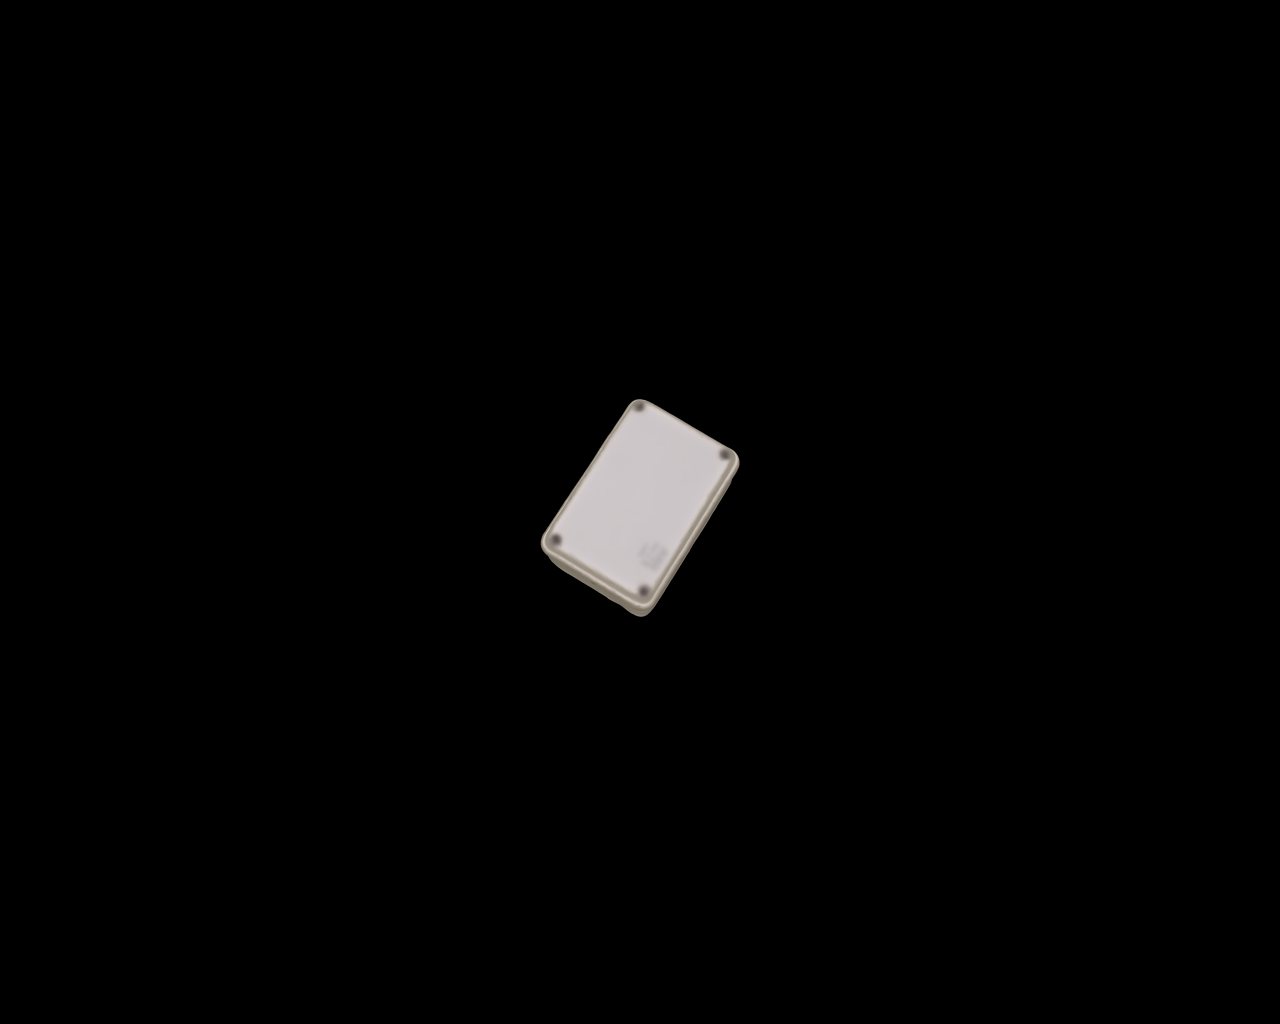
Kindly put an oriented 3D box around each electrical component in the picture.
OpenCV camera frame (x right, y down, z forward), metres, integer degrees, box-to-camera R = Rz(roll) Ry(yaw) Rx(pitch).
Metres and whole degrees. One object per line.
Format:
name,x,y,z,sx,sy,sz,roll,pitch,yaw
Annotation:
electrical component,0.001,-0.003,0.650,0.078,0.113,0.057,31,-11,7
